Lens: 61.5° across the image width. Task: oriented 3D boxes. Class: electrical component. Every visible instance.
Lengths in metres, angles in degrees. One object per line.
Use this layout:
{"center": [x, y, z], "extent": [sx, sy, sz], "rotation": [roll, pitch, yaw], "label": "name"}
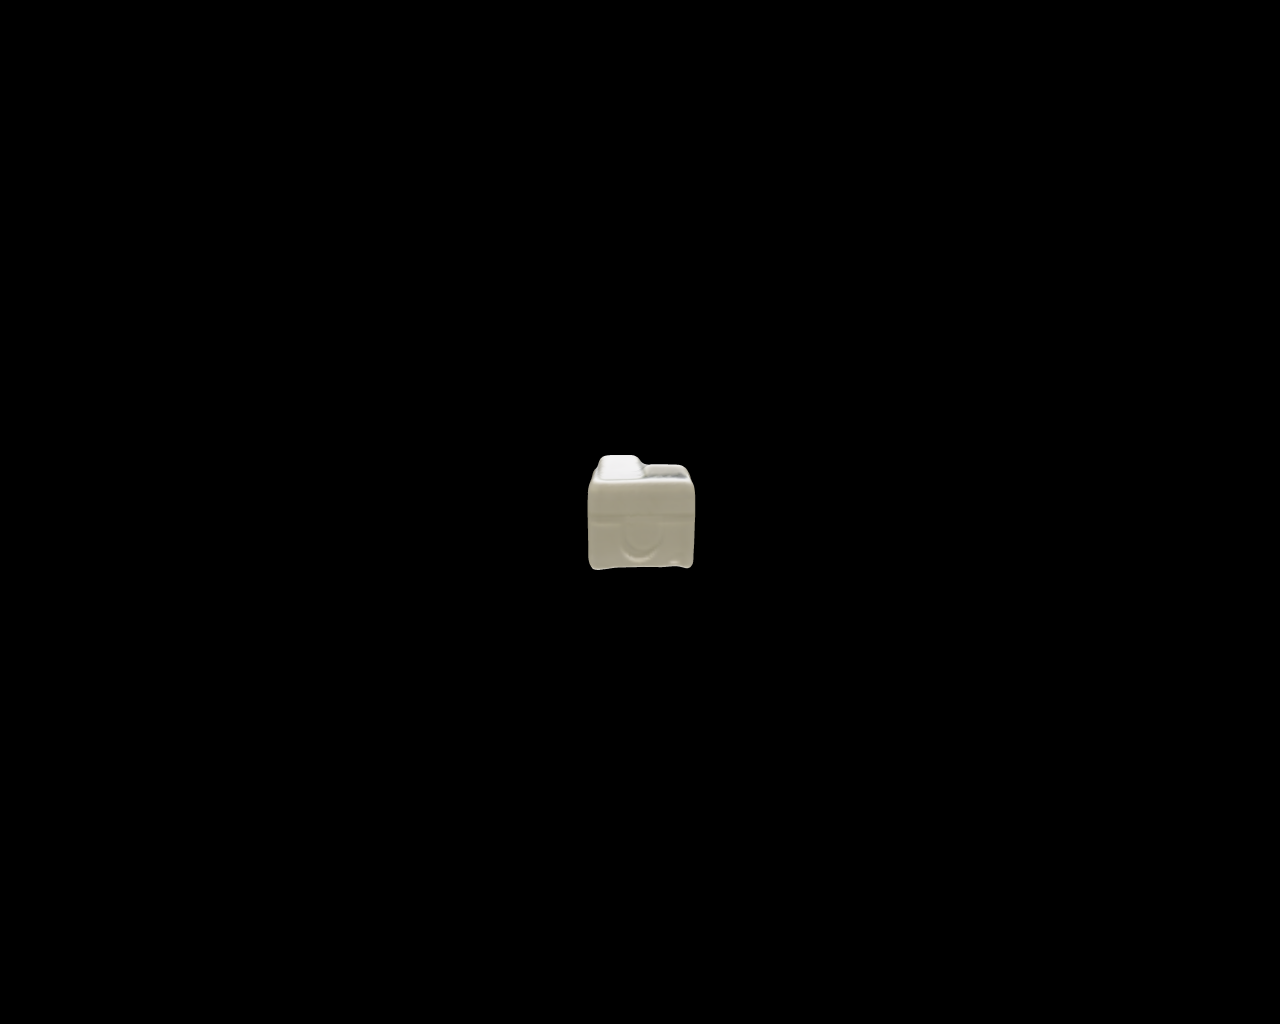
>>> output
{"center": [0.001, -0.003, 0.650], "extent": [0.062, 0.061, 0.096], "rotation": [0, 9, 0], "label": "electrical component"}
